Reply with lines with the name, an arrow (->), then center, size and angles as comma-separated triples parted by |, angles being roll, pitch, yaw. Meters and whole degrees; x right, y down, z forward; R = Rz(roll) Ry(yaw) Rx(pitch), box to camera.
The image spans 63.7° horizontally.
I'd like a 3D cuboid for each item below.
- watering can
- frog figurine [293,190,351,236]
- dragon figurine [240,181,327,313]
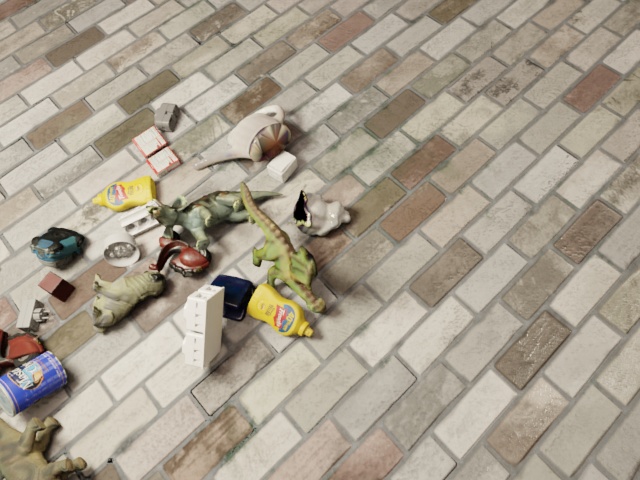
watering can -> -0.236, -0.309, 1.655 | 0.350, 0.102, 0.227 | -43, 43, -10
frog figurine -> 0.005, -0.078, 1.549 | 0.159, 0.120, 0.140 | 4, 47, -35
dragon figurine -> -0.083, 0.033, 1.378 | 0.124, 0.404, 0.243 | -37, 26, -30
